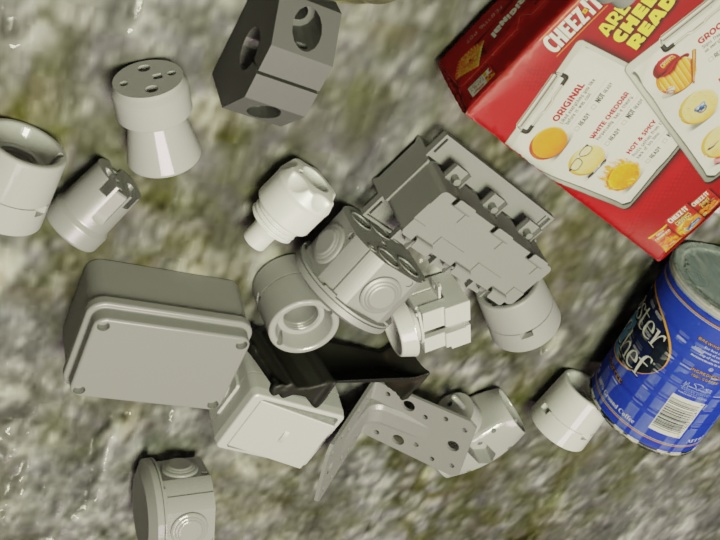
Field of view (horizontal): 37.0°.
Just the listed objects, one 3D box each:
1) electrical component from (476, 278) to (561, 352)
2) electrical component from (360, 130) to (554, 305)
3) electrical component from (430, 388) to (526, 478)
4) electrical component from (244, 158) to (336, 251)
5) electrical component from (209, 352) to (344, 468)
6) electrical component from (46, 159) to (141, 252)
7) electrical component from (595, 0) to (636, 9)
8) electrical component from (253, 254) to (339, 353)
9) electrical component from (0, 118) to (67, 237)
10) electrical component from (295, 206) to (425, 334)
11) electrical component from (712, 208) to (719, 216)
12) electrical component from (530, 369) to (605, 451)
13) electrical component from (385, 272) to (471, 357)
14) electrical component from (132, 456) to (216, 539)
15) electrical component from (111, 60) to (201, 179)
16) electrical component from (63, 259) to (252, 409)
[{"bbox_3d":[0.117,0.026,0.804,0.055,0.055,0.047,-26,130,5],"label":"electrical component"},{"bbox_3d":[0.073,-0.030,0.732,0.079,0.063,0.121,-43,130,20],"label":"electrical component"},{"bbox_3d":[0.086,0.127,0.890,0.077,0.043,0.079,-32,134,11],"label":"electrical component"},{"bbox_3d":[-0.049,-0.038,0.697,0.043,0.043,0.062,30,117,-37],"label":"electrical component"},{"bbox_3d":[-0.069,0.103,0.803,0.096,0.061,0.061,19,122,-32],"label":"electrical component"},{"bbox_3d":[-0.163,-0.040,0.659,0.046,0.040,0.040,-43,130,11],"label":"electrical component"},{"bbox_3d":[0.126,-0.199,0.565,0.057,0.113,0.078,29,116,-33],"label":"electrical component"},{"bbox_3d":[-0.044,0.025,0.751,0.055,0.047,0.055,-10,133,-11],"label":"electrical component"},{"bbox_3d":[-0.202,-0.055,0.623,0.055,0.055,0.047,18,119,-31],"label":"electrical component"},{"bbox_3d":[0.000,0.000,0.724,0.080,0.080,0.051,30,110,-37],"label":"electrical component"},{"bbox_3d":[0.262,-0.073,0.773,0.048,0.048,0.062,5,122,-23],"label":"electrical component"},{"bbox_3d":[0.180,0.117,0.908,0.055,0.055,0.047,17,119,-31],"label":"electrical component"},{"bbox_3d":[0.049,0.036,0.796,0.055,0.048,0.066,-18,134,-13],"label":"electrical component"},{"bbox_3d":[-0.146,0.185,0.839,0.051,0.080,0.080,-3,131,-23],"label":"electrical component"},{"bbox_3d":[-0.119,-0.088,0.627,0.045,0.045,0.055,-12,133,-9],"label":"electrical component"},{"bbox_3d":[-0.139,0.046,0.732,0.113,0.057,0.078,10,126,-26],"label":"electrical component"}]
